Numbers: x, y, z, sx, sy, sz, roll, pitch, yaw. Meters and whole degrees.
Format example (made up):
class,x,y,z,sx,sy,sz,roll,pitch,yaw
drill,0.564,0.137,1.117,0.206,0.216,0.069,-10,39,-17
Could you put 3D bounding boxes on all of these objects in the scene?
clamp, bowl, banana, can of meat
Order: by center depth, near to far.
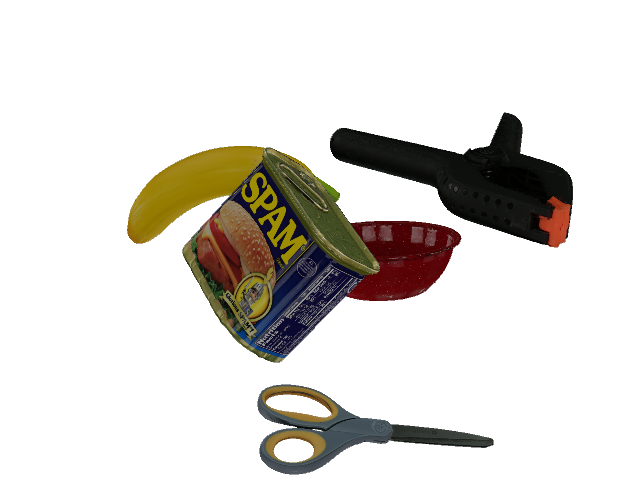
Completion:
class,x,y,z,sx,sy,sz,roll,pitch,yaw
can of meat,-0.027,0.009,0.636,0.057,0.084,0.102,27,23,-47
clamp,0.106,-0.048,0.769,0.164,0.036,0.210,-6,25,-14
banana,-0.085,-0.037,0.833,0.198,0.069,0.037,-9,28,29
bowl,0.063,0.023,1.086,0.162,0.055,0.162,-3,13,1

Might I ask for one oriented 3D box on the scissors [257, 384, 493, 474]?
class,x,y,z,sx,sy,sz,roll,pitch,yaw
scissors,0.037,0.172,0.890,0.202,0.016,0.096,16,43,12
